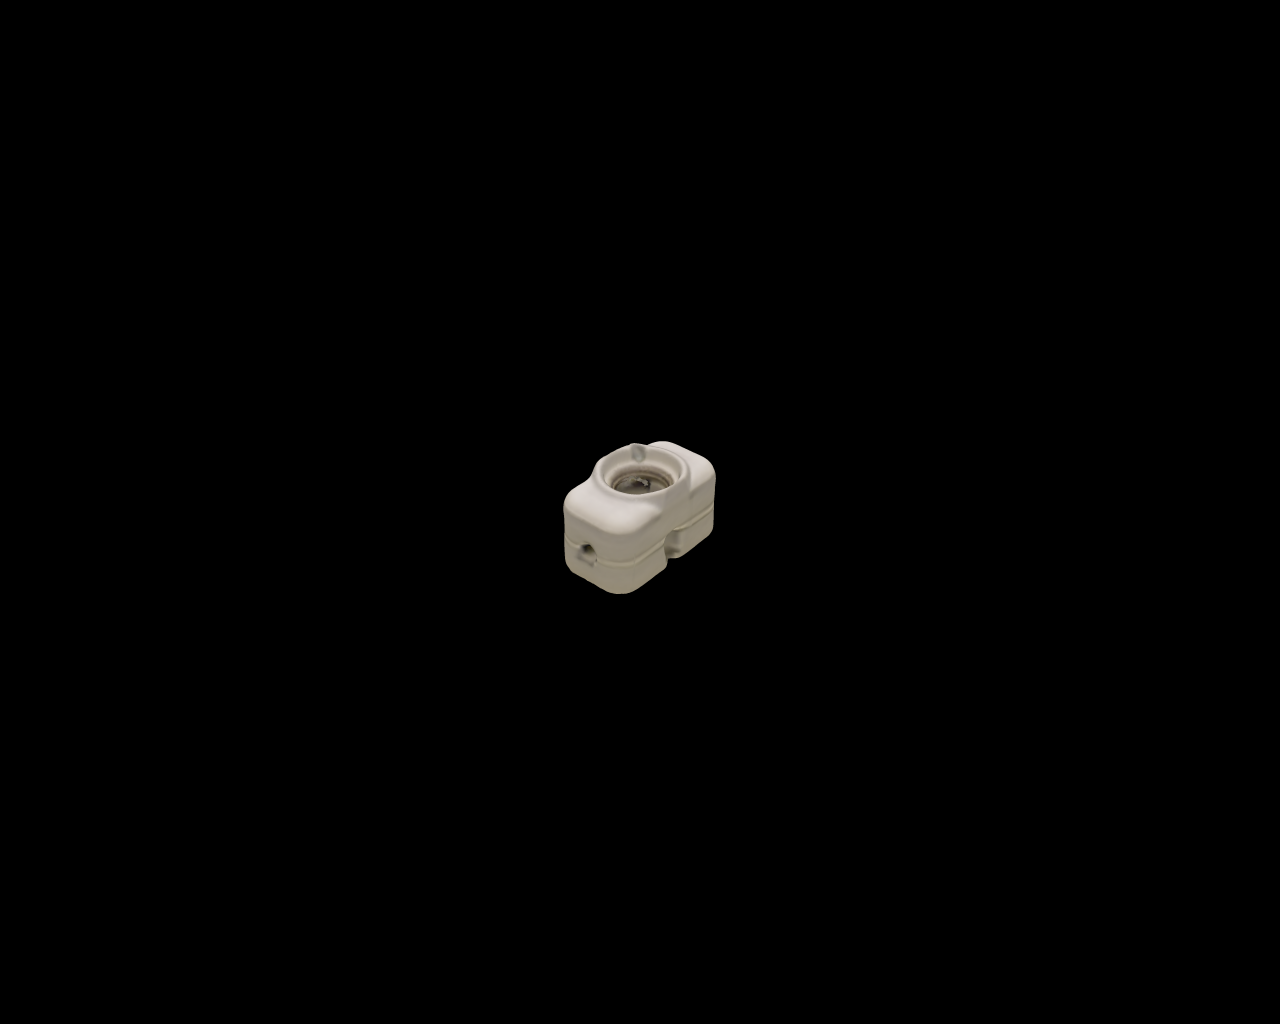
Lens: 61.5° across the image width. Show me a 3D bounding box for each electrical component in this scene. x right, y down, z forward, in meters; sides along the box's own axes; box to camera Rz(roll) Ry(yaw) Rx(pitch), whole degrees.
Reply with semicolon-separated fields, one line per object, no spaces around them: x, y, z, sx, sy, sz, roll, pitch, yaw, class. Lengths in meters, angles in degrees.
0.001;-0.003;0.650;0.054;0.059;0.095;27;44;33;electrical component
